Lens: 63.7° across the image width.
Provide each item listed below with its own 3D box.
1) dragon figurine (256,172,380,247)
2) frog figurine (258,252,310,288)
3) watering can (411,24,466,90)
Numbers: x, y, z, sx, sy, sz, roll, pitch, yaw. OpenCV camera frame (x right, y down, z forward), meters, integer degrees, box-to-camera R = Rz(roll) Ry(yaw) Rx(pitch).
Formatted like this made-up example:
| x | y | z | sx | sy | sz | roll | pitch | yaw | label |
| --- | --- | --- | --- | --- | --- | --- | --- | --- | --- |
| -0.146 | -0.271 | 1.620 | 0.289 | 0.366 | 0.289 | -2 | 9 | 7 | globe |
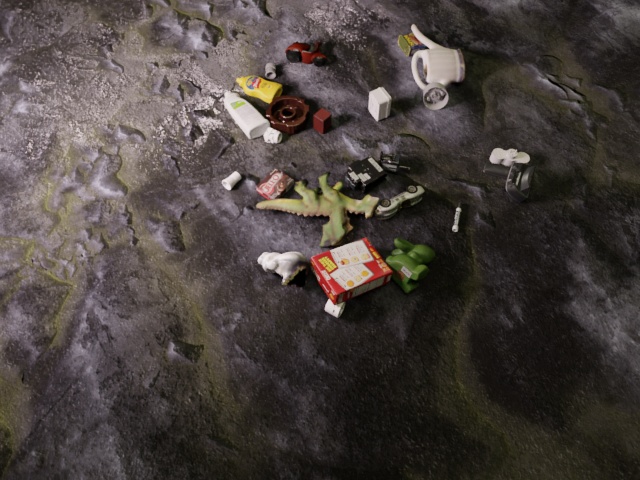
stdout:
| x | y | z | sx | sy | sz | roll | pitch | yaw | label |
| --- | --- | --- | --- | --- | --- | --- | --- | --- | --- |
| 0.005 | -0.090 | 1.788 | 0.411 | 0.120 | 0.246 | -20 | 69 | -3 | dragon figurine |
| -0.117 | 0.074 | 1.674 | 0.138 | 0.120 | 0.161 | -13 | 44 | -46 | frog figurine |
| 0.497 | -0.772 | 2.181 | 0.224 | 0.102 | 0.353 | -2 | 72 | -2 | watering can |
